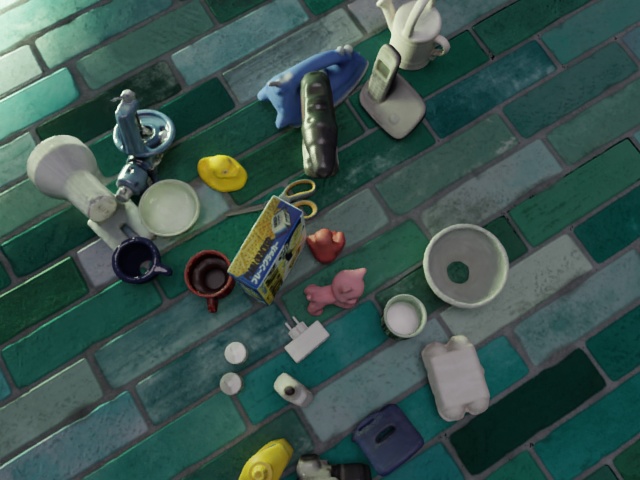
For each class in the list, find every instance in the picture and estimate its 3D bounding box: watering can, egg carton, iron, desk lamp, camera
[{"bbox_3d":[0.196,-0.452,1.199,0.172,0.194,0.101,16,77,4],"label":"watering can"},{"bbox_3d":[0.258,0.261,1.088,0.107,0.069,0.150,-15,77,-3],"label":"egg carton"},{"bbox_3d":[-0.003,-0.348,1.201,0.258,0.141,0.118,-32,78,-7],"label":"iron"},{"bbox_3d":[-0.431,-0.081,1.100,0.203,0.213,0.118,42,80,10],"label":"desk lamp"},{"bbox_3d":[0.027,0.458,1.024,0.137,0.101,0.143,-5,76,-1],"label":"camera"}]

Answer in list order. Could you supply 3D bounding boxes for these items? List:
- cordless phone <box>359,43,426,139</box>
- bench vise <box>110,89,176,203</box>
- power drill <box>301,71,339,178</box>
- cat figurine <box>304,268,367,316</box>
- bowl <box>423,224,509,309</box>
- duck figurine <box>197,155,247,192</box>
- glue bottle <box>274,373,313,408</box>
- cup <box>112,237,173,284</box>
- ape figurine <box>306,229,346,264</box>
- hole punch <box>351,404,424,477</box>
[{"bbox_3d":[0.155,-0.304,1.168,0.094,0.185,0.147,-42,79,-9],"label":"cordless phone"},{"bbox_3d":[-0.349,-0.183,1.121,0.121,0.220,0.207,-3,76,0],"label":"bench vise"},{"bbox_3d":[0.001,-0.201,1.131,0.075,0.208,0.229,-6,76,-1],"label":"power drill"},{"bbox_3d":[0.032,0.098,1.104,0.128,0.118,0.067,-15,76,-3],"label":"cat figurine"},{"bbox_3d":[0.283,0.056,1.135,0.167,0.075,0.167,0,76,0],"label":"bowl"},{"bbox_3d":[-0.206,-0.148,1.181,0.104,0.086,0.077,18,77,5],"label":"duck figurine"},{"bbox_3d":[-0.050,0.272,1.032,0.078,0.173,0.037,33,79,8],"label":"glue bottle"},{"bbox_3d":[-0.337,0.052,1.128,0.117,0.095,0.092,18,77,5],"label":"cup"},{"bbox_3d":[0.010,0.004,1.140,0.077,0.092,0.076,14,77,4],"label":"ape figurine"},{"bbox_3d":[0.121,0.365,1.051,0.109,0.091,0.101,-36,79,-8],"label":"hole punch"}]
